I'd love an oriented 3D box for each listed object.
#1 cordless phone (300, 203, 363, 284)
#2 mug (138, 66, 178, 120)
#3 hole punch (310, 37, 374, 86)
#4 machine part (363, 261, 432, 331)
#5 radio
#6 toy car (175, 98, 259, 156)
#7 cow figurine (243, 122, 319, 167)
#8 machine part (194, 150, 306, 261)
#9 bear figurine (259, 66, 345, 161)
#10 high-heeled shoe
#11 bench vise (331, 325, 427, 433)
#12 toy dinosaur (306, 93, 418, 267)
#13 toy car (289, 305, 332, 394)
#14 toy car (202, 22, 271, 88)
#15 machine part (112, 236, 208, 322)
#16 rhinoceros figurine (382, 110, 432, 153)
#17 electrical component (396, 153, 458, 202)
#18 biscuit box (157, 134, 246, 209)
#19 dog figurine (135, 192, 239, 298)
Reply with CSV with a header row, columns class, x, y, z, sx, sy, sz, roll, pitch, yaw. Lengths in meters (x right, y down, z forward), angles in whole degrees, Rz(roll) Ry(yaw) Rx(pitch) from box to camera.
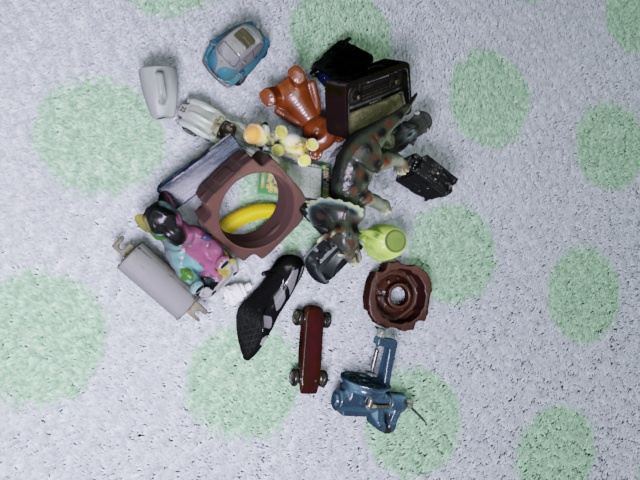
class,x,y,z,sx,sy,sz,roll,pitch,yaw
cordless phone,-0.003,-0.003,1.266,0.146,0.088,0.184,-44,89,-15
mug,-0.339,-0.314,1.153,0.081,0.110,0.107,-10,103,-23
hole punch,0.059,-0.407,1.304,0.116,0.092,0.142,38,78,20
machine part,0.189,0.137,1.323,0.179,0.056,0.179,1,88,-17
radio,0.115,-0.329,1.239,0.229,0.073,0.130,-31,129,-34
toy car,-0.224,-0.246,1.208,0.201,0.056,0.073,27,79,-15
cow figurine,-0.096,-0.221,1.196,0.167,0.098,0.068,17,99,-24
machine part,-0.148,-0.074,1.146,0.201,0.087,0.201,-45,127,-5
bear figurine,-0.034,-0.285,1.241,0.120,0.132,0.195,-31,94,13
high-heeled shoe,-0.109,0.151,1.237,0.145,0.086,0.248,-7,118,-56
bench vise,0.141,0.328,1.264,0.224,0.129,0.240,12,91,-15
toy dinosaur,0.087,-0.153,1.174,0.192,0.131,0.404,11,96,-48
toy car,-0.024,0.252,1.248,0.089,0.053,0.202,8,81,-28
toy car,-0.180,-0.428,1.209,0.161,0.103,0.109,-45,101,-13
machine part,-0.341,0.087,1.141,0.243,0.079,0.079,43,76,-12
rhinoceros figurine,0.189,-0.249,1.316,0.190,0.112,0.073,-36,96,-8
electrical component,0.254,-0.156,1.329,0.134,0.115,0.058,33,74,-14
biscuit box,-0.255,-0.149,1.162,0.203,0.059,0.062,-36,107,-1
dog figurine,-0.281,0.006,1.120,0.108,0.191,0.219,-43,80,-5
